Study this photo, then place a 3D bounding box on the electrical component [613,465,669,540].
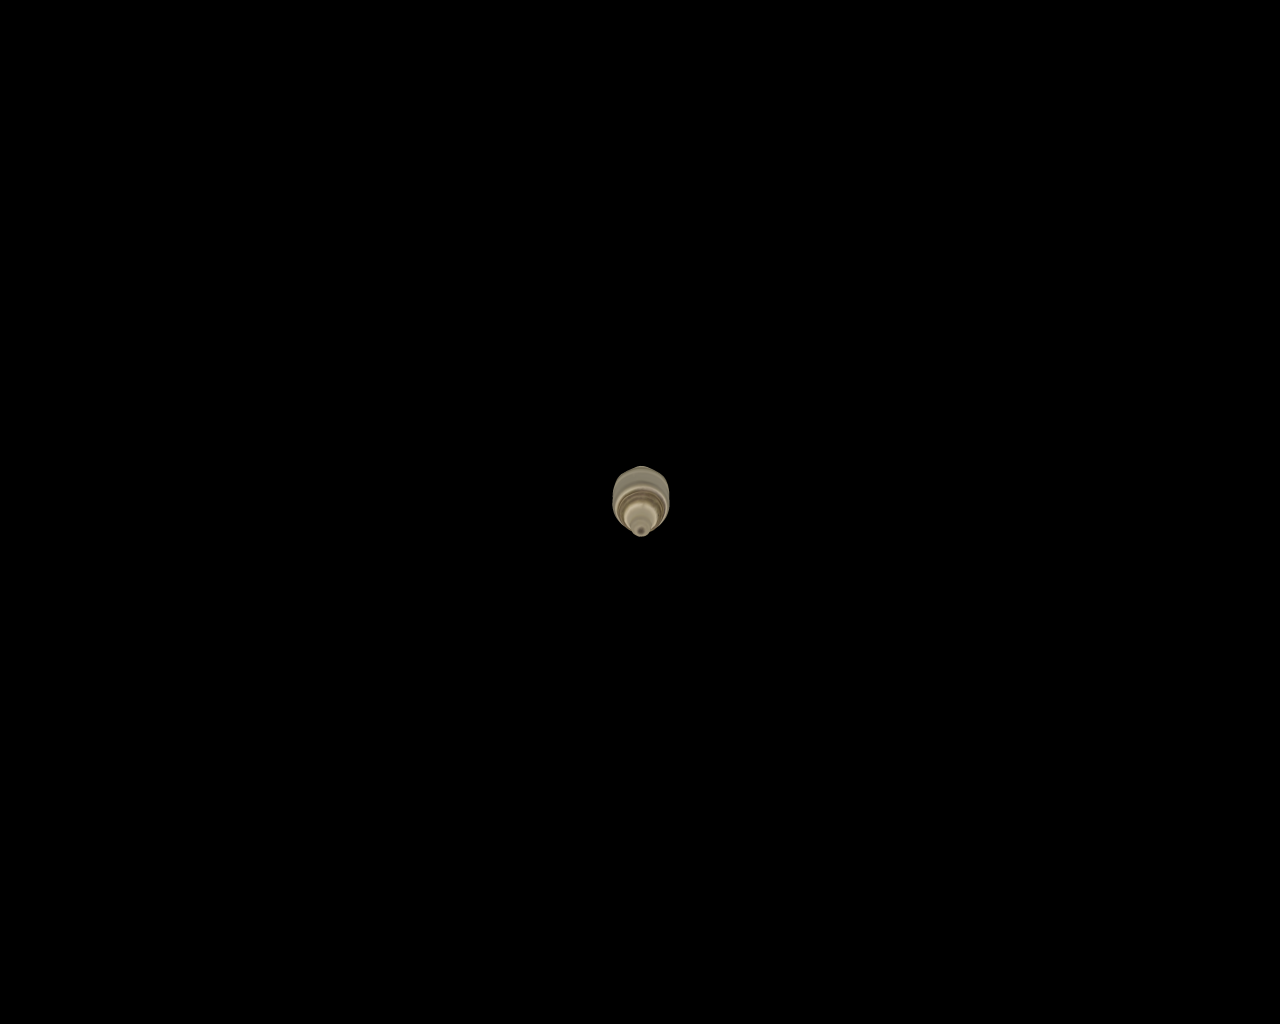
[{"bbox_3d":[0.001,-0.003,0.650,0.035,0.035,0.061,0,27,0],"label":"electrical component"}]
